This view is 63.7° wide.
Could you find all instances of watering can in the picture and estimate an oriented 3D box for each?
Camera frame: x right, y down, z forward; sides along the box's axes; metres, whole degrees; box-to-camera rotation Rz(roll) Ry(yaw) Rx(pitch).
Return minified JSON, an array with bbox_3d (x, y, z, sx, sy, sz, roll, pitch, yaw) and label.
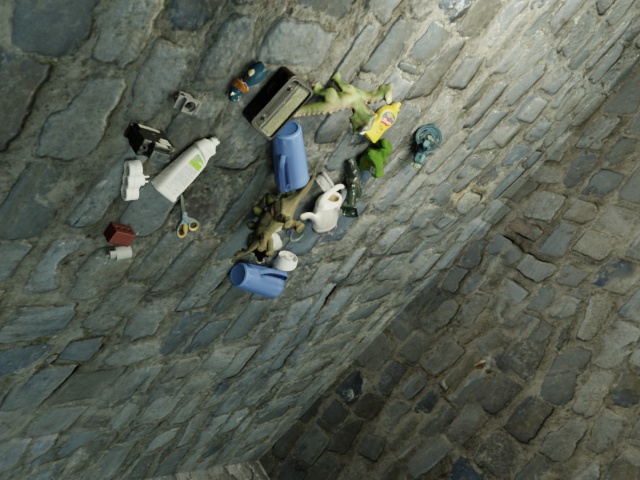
[{"bbox_3d":[0.007,-0.112,2.228,0.353,0.105,0.219,-40,151,-42],"label":"watering can"}]

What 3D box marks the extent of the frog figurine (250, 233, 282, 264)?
[{"bbox_3d":[-0.224,0.008,2.176,0.134,0.123,0.163,-63,178,42],"label":"frog figurine"}]

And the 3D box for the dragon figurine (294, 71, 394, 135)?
[{"bbox_3d":[0.087,-0.464,1.821,0.414,0.246,0.119,-34,151,-16],"label":"dragon figurine"}]
